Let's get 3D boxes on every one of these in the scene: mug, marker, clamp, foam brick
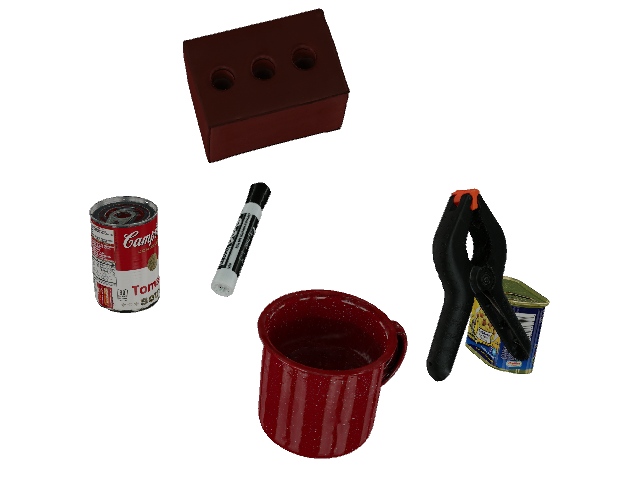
[{"bbox_3d":[0.010,0.089,0.731,0.117,0.081,0.093,-17,40,-33],"label":"mug"},{"bbox_3d":[-0.066,-0.004,0.902,0.020,0.121,0.020,10,-40,9],"label":"marker"},{"bbox_3d":[0.131,0.043,0.959,0.120,0.171,0.039,-19,7,-40],"label":"clamp"},{"bbox_3d":[-0.030,-0.082,0.571,0.078,0.053,0.051,-16,-14,-7],"label":"foam brick"}]

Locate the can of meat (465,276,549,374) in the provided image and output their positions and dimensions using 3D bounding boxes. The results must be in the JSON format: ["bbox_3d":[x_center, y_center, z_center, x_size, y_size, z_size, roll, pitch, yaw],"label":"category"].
[{"bbox_3d":[0.206,0.093,1.190,0.057,0.084,0.102,5,14,-17],"label":"can of meat"}]

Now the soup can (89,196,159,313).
[{"bbox_3d":[-0.199,0.015,1.092,0.068,0.102,0.068,2,26,-1],"label":"soup can"}]
